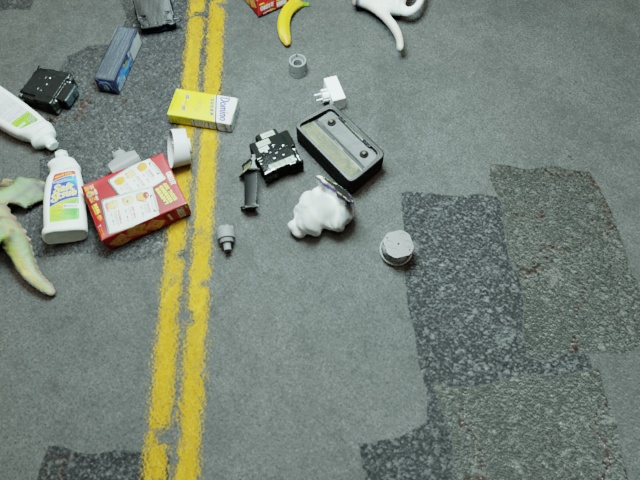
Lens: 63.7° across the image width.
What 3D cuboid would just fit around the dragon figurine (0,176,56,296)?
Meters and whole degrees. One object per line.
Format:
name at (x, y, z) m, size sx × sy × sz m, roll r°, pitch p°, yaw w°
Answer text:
dragon figurine at (-0.746, -0.057, 1.239) m, size 0.409 × 0.120 × 0.247 m, roll 31°, pitch 61°, yaw -5°

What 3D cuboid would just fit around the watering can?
watering can at (0.200, -0.728, 1.569) m, size 0.224 × 0.102 × 0.354 m, roll 15°, pitch 65°, yaw 7°

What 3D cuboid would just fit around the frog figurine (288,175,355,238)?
frog figurine at (0.004, -0.064, 1.266) m, size 0.138 × 0.124 × 0.158 m, roll 37°, pitch 106°, yaw 6°
